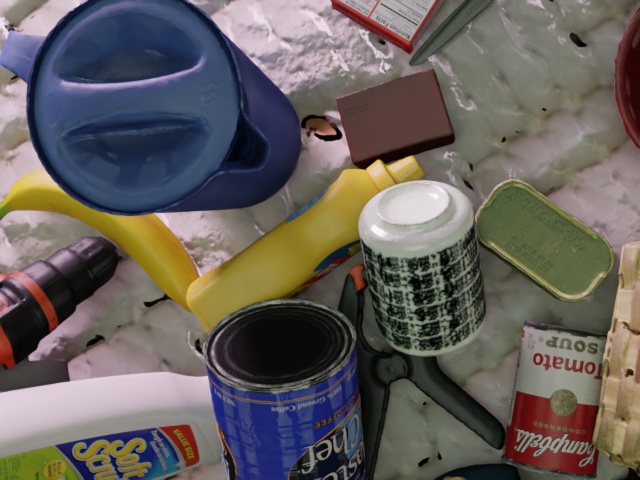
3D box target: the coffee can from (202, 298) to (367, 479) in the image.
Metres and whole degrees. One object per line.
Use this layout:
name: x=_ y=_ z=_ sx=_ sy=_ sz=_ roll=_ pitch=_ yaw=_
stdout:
coffee can: x=-0.021 y=0.126 z=0.736 sx=0.103 sy=0.102 sz=0.140 roll=1 pitch=121 yaw=10

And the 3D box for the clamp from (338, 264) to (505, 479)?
clamp: x=0.049 y=0.105 z=0.804 sx=0.120 sy=0.039 sz=0.171 roll=-29 pitch=81 yaw=3

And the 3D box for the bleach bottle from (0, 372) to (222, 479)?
bleach bottle: x=-0.142 y=0.136 z=0.772 sx=0.250 sy=0.068 sz=0.103 roll=-11 pitch=129 yaw=-23

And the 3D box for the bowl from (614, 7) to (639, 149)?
bowl: x=0.288 y=-0.111 z=0.751 sx=0.162 sy=0.055 sz=0.162 roll=0 pitch=90 yaw=11

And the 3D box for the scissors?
scissors: x=0.159 y=-0.194 z=0.797 sx=0.096 sy=0.016 sz=0.202 roll=33 pitch=96 yaw=9

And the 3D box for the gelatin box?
gelatin box: x=0.061 y=-0.197 z=0.808 sx=0.073 sy=0.030 sz=0.089 roll=33 pitch=92 yaw=9

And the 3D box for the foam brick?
foam brick: x=0.057 y=-0.089 z=0.797 sx=0.078 sy=0.051 sz=0.053 roll=-15 pitch=86 yaw=10

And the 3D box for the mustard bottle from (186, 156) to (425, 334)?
mustard bottle: x=-0.005 y=0.001 z=0.785 sx=0.192 sy=0.096 sz=0.058 roll=-37 pitch=84 yaw=8

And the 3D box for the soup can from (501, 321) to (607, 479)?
soup can: x=0.172 y=0.113 z=0.764 sx=0.068 sy=0.068 sz=0.102 roll=9 pitch=88 yaw=10

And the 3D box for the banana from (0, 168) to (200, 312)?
banana: x=-0.170 y=-0.011 z=0.849 sx=0.198 sy=0.037 sz=0.070 roll=25 pitch=121 yaw=12

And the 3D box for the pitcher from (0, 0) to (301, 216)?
pitcher: x=-0.097 y=-0.084 z=0.728 sx=0.145 sy=0.242 sz=0.149 roll=-24 pitch=85 yaw=9

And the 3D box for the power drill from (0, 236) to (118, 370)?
power drill: x=-0.272 y=0.026 z=0.813 sx=0.188 sy=0.184 sz=0.057 roll=28 pitch=140 yaw=33

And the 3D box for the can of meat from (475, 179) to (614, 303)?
can of meat: x=0.158 y=0.001 z=0.761 sx=0.102 sy=0.084 sz=0.057 roll=36 pitch=95 yaw=9
